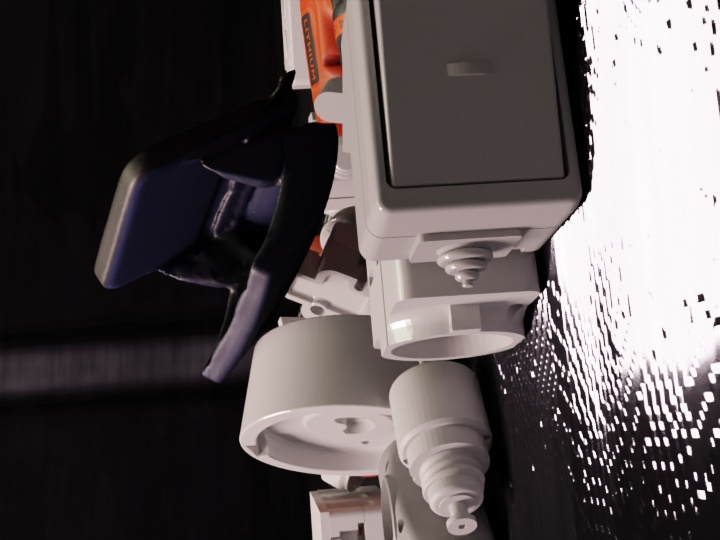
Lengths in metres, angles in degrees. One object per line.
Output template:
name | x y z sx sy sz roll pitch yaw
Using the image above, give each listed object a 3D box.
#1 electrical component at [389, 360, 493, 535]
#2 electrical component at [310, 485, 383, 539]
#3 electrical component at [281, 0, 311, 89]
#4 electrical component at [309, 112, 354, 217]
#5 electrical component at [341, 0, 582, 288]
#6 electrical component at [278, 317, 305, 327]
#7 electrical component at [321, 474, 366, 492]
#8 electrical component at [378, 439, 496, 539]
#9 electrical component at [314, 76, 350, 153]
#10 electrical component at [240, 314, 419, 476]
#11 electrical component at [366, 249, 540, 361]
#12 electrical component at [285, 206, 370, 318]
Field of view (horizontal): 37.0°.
electrical component | 0.036 0.074 0.451 0.078 0.040 0.040 -99 8 -45
electrical component | 0.000 0.211 0.788 0.150 0.062 0.089 130 136 -82
electrical component | -0.036 -0.209 0.914 0.108 0.056 0.108 -129 35 -80
electrical component | -0.008 -0.075 0.741 0.080 0.051 0.080 176 90 -84
electrical component | 0.030 -0.044 0.332 0.061 0.062 0.096 108 158 -75
electrical component | -0.012 0.055 0.662 0.063 0.081 0.042 118 146 -42
electrical component | -0.021 0.137 0.813 0.045 0.055 0.045 -47 -29 -36
electrical component | 0.034 0.126 0.483 0.077 0.044 0.079 -105 12 -61
electrical component | 0.021 -0.072 0.421 0.055 0.066 0.048 -68 -18 -54
electrical component | -0.005 0.059 0.540 0.108 0.108 0.060 97 174 -63
electrical component | 0.031 0.001 0.401 0.089 0.050 0.055 107 159 -74
electrical component | 0.000 0.000 0.627 0.058 0.078 0.057 117 172 -51
